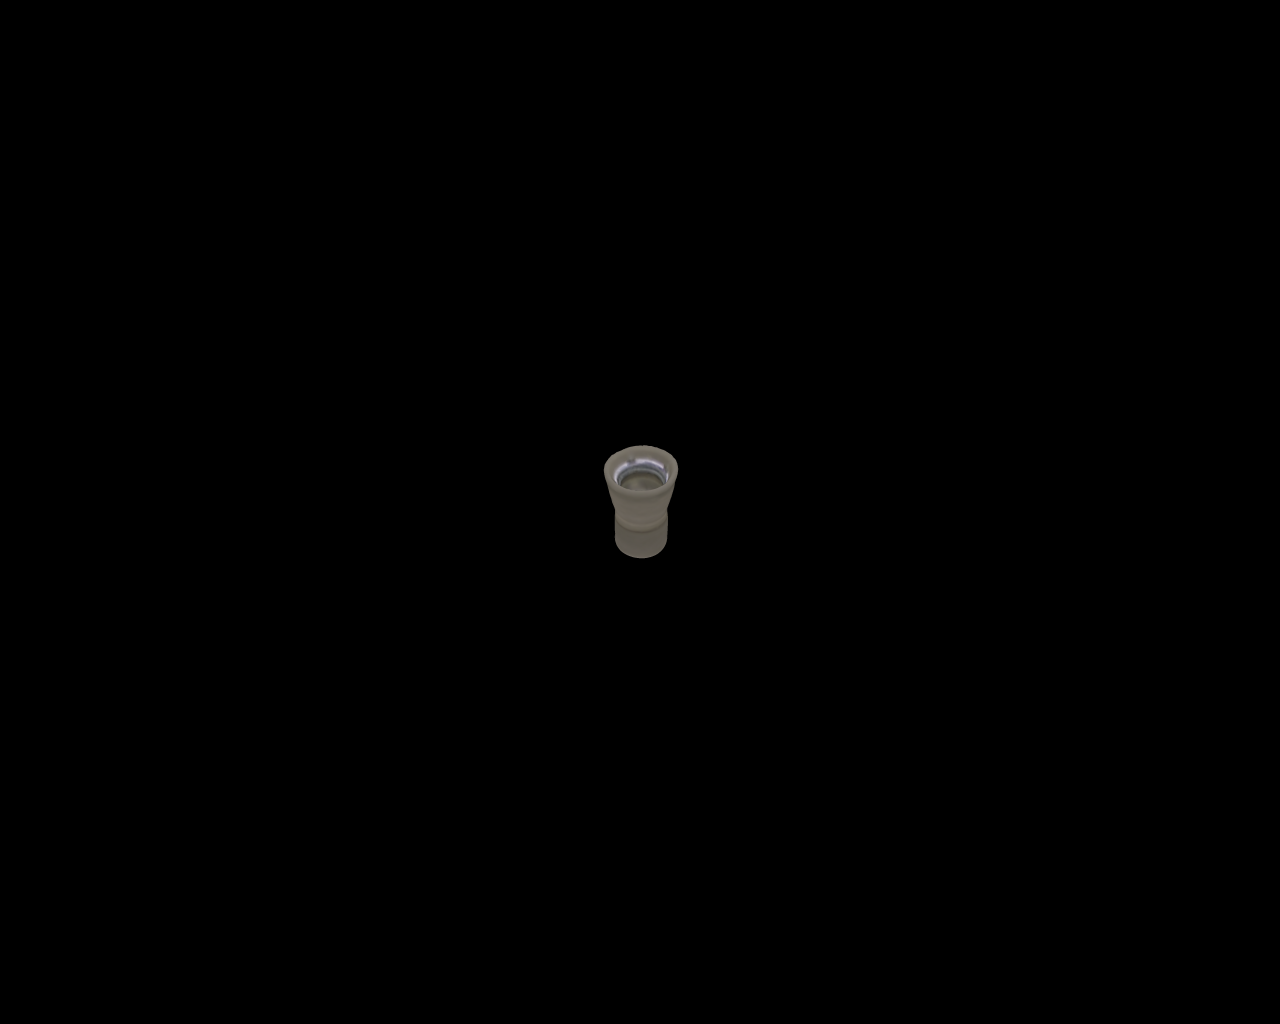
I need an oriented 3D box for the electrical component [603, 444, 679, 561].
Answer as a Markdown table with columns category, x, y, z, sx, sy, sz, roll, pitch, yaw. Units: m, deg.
| category | x | y | z | sx | sy | sz | roll | pitch | yaw |
| --- | --- | --- | --- | --- | --- | --- | --- | --- | --- |
| electrical component | 0.001 | -0.003 | 0.650 | 0.044 | 0.065 | 0.044 | 0 | 43 | 0 |
